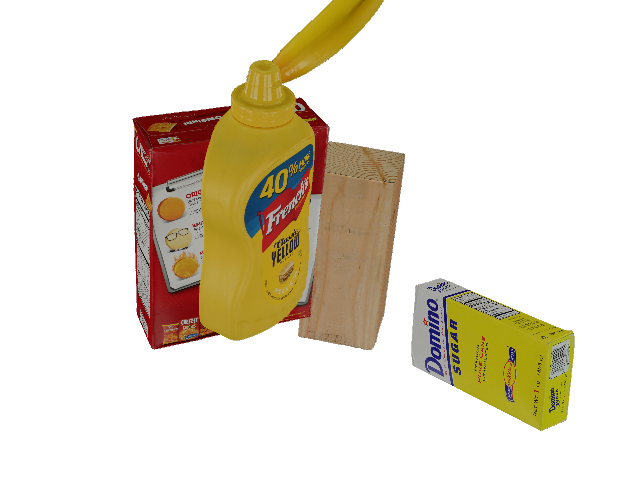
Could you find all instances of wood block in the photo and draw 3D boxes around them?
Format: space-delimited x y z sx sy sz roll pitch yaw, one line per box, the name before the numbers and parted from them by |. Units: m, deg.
wood block | 0.034 0.006 1.192 0.090 0.206 0.090 10 27 8

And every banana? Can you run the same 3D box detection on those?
banana | 0.018 -0.200 0.933 0.070 0.037 0.197 -16 32 39

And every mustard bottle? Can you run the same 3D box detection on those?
mustard bottle | -0.041 -0.031 0.716 0.058 0.192 0.096 25 41 26

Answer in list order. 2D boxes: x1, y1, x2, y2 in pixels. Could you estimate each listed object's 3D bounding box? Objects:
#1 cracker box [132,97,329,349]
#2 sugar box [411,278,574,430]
cracker box | -0.086 -0.016 0.982 0.164 0.214 0.072 -10 36 -22
sugar box | 0.164 0.108 1.046 0.048 0.093 0.176 -14 24 -39
